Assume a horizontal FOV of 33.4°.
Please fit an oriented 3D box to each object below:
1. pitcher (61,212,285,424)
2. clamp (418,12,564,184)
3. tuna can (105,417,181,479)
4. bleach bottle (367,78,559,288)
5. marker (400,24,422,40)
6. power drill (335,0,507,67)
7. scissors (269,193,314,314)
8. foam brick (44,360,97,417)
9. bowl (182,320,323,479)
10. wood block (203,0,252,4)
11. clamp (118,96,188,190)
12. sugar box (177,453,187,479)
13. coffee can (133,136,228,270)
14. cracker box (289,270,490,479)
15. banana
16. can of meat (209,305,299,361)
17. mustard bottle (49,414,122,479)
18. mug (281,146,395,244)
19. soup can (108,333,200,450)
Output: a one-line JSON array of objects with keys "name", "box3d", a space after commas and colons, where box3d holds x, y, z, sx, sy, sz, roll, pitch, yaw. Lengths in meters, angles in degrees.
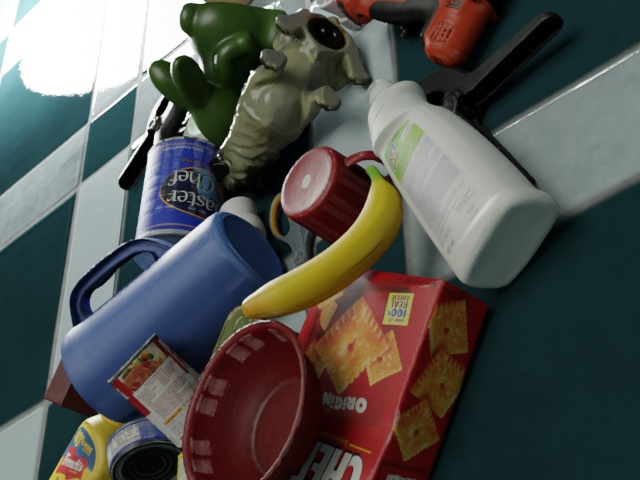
[{"name": "pitcher", "box3d": [-0.162, 0.073, 1.158, 0.243, 0.149, 0.145, -41, 28, 19]}, {"name": "clamp", "box3d": [0.137, -0.114, 1.008, 0.210, 0.036, 0.164, -11, 64, 50]}, {"name": "tuna can", "box3d": [-0.179, 0.225, 1.113, 0.086, 0.086, 0.034, -45, 39, 19]}, {"name": "bleach bottle", "box3d": [0.108, -0.073, 0.953, 0.103, 0.067, 0.251, -62, 39, 30]}, {"name": "marker", "box3d": [0.123, -0.270, 1.150, 0.121, 0.020, 0.020, -59, 35, 2]}, {"name": "power drill", "box3d": [0.116, -0.277, 1.106, 0.188, 0.057, 0.184, 24, 83, 43]}, {"name": "scissors", "box3d": [-0.007, 0.001, 1.121, 0.096, 0.016, 0.202, -48, 37, 18]}, {"name": "foam brick", "box3d": [-0.295, 0.173, 1.321, 0.053, 0.051, 0.078, 10, 74, 52]}, {"name": "bowl", "box3d": [-0.048, 0.152, 0.909, 0.162, 0.055, 0.162, -30, 46, 37]}, {"name": "wood block", "box3d": [-0.088, -0.412, 1.449, 0.206, 0.090, 0.091, -39, 39, 27]}, {"name": "clamp", "box3d": [-0.213, -0.146, 1.456, 0.120, 0.039, 0.171, 5, 70, 51]}, {"name": "sugar box", "box3d": [-0.101, 0.273, 1.012, 0.093, 0.048, 0.176, -41, 41, 41]}, {"name": "coffee can", "box3d": [-0.161, -0.037, 1.261, 0.103, 0.102, 0.140, -27, 46, 37]}, {"name": "cracker box", "box3d": [0.036, 0.133, 0.927, 0.164, 0.072, 0.213, 8, 73, 53]}, {"name": "banana", "box3d": [0.017, 0.010, 0.940, 0.070, 0.037, 0.197, 17, 52, 41]}, {"name": "can of meat", "box3d": [-0.057, 0.126, 1.035, 0.058, 0.083, 0.102, 5, 70, 52]}, {"name": "mustard bottle", "box3d": [-0.263, 0.262, 1.213, 0.191, 0.058, 0.096, -60, 32, -1]}, {"name": "mug", "box3d": [0.024, -0.047, 1.060, 0.117, 0.081, 0.093, -37, 41, 29]}, {"name": "soup can", "box3d": [-0.153, 0.153, 1.075, 0.068, 0.102, 0.068, -46, 4, 4]}]
